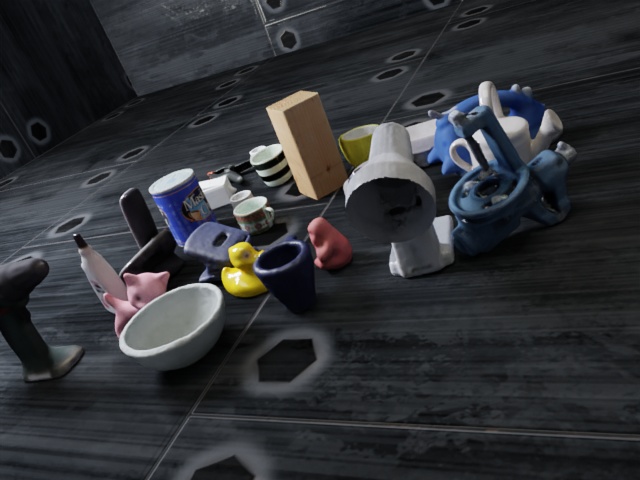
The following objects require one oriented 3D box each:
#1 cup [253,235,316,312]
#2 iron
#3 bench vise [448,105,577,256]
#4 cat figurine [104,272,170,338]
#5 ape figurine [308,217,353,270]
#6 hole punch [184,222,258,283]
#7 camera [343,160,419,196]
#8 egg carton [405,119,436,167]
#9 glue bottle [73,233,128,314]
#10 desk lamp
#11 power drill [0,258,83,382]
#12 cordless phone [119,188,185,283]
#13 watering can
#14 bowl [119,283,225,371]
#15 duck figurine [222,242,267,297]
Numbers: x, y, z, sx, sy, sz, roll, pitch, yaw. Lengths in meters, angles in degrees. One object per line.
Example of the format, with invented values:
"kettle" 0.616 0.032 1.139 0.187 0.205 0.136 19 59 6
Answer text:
"cup" -0.043 0.054 0.887 0.091 0.095 0.118 -13 28 17
"iron" 0.324 -0.217 1.069 0.258 0.142 0.118 -22 27 -2
"bench vise" 0.262 -0.108 0.825 0.208 0.220 0.121 -34 29 -24
"cat figurine" -0.306 0.100 0.968 0.127 0.118 0.067 -12 28 18
"ape figurine" 0.009 0.003 0.946 0.076 0.092 0.078 -10 29 22
"hole punch" -0.181 0.016 1.064 0.100 0.091 0.109 -8 30 25
"camera" 0.129 -0.104 1.048 0.137 0.101 0.142 -35 30 -25
"egg carton" 0.212 -0.198 1.196 0.150 0.069 0.107 -15 27 13
"glue bottle" -0.405 0.061 1.053 0.077 0.173 0.037 3 36 40
"desk lamp" 0.119 -0.051 0.830 0.117 0.214 0.203 -12 28 19
"power drill" -0.490 0.131 0.945 0.229 0.209 0.075 -11 29 20
"cordless phone" -0.358 0.005 1.109 0.094 0.185 0.148 -7 30 26
"watering can" 0.300 -0.168 0.937 0.172 0.194 0.101 -17 27 9
"bowl" -0.211 0.143 0.868 0.167 0.075 0.167 -17 27 9
"duck figurine" -0.128 0.044 0.977 0.104 0.086 0.077 -8 30 25
